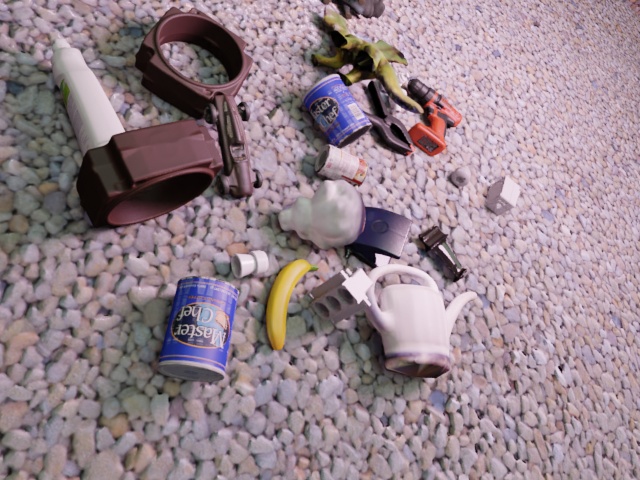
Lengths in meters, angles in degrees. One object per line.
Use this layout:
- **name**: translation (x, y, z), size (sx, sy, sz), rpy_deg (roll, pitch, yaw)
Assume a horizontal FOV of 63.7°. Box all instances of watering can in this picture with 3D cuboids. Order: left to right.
- **watering can**: translation (0.222, 0.168, 1.050), size (0.346, 0.229, 0.102), rpy_deg (15, -30, -32)

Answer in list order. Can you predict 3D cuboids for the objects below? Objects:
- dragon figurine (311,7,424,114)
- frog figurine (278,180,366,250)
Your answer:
- **dragon figurine**: translation (0.140, -0.452, 1.280), size (0.246, 0.413, 0.119), rpy_deg (-35, -20, -42)
- **frog figurine**: translation (0.003, -0.050, 1.002), size (0.159, 0.135, 0.125), rpy_deg (0, 28, -18)
